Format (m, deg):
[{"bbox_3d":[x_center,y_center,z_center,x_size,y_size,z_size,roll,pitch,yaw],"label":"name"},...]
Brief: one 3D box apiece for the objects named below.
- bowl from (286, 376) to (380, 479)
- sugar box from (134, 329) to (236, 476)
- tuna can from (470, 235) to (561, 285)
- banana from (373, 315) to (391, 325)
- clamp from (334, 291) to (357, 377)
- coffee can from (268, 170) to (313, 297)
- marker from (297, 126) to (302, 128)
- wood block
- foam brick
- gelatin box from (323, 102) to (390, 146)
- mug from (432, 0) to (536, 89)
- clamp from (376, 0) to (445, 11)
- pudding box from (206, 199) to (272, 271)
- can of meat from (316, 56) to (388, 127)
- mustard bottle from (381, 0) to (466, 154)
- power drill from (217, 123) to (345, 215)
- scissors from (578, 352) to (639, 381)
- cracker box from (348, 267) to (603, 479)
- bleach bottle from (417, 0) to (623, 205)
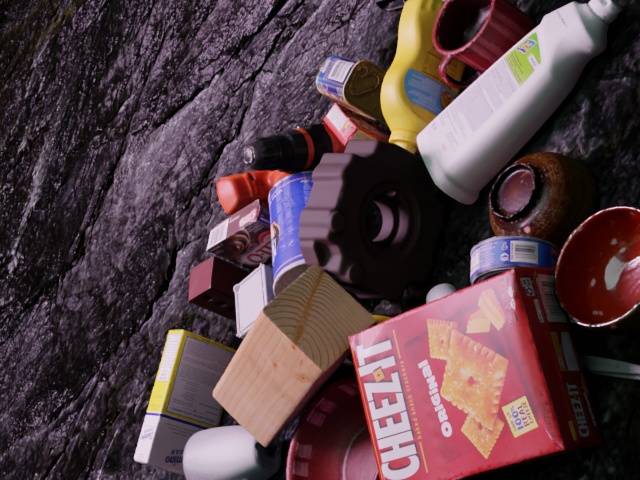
[{"bbox_3d":[0.034,0.228,1.121,0.162,0.055,0.162,-33,45,40],"label":"bowl"},{"bbox_3d":[-0.173,0.214,1.386,0.048,0.093,0.176,-5,65,54],"label":"sugar box"},{"bbox_3d":[0.186,0.028,1.012,0.086,0.086,0.033,-23,53,46],"label":"tuna can"},{"bbox_3d":[0.088,0.123,1.113,0.069,0.037,0.198,-47,43,3],"label":"banana"},{"bbox_3d":[0.002,0.133,1.247,0.172,0.039,0.120,-41,45,42],"label":"clamp"},{"bbox_3d":[-0.008,0.002,1.285,0.103,0.102,0.140,-38,41,35],"label":"coffee can"},{"bbox_3d":[-0.058,-0.109,1.502,0.121,0.020,0.020,-51,35,20],"label":"marker"},{"bbox_3d":[-0.034,0.129,1.151,0.090,0.090,0.206,-40,-11,-36],"label":"wood block"},{"bbox_3d":[-0.131,0.065,1.437,0.053,0.078,0.051,-29,45,42],"label":"foam brick"},{"bbox_3d":[0.056,-0.123,1.287,0.030,0.089,0.073,-54,35,16],"label":"gelatin box"},{"bbox_3d":[0.179,-0.220,1.185,0.117,0.081,0.093,-57,34,12],"label":"mug"},{"bbox_3d":[0.149,-0.314,1.329,0.210,0.036,0.164,-45,38,25],"label":"clamp"},{"bbox_3d":[-0.080,-0.003,1.400,0.114,0.089,0.039,-27,47,45],"label":"pudding box"},{"bbox_3d":[0.055,-0.185,1.320,0.057,0.102,0.084,-63,31,2],"label":"can of meat"},{"bbox_3d":[0.119,-0.177,1.229,0.058,0.096,0.191,-2,68,55],"label":"mustard bottle"},{"bbox_3d":[-0.054,-0.089,1.358,0.188,0.184,0.057,-28,75,50],"label":"power drill"},{"bbox_3d":[0.219,0.126,0.966,0.202,0.016,0.096,31,97,57],"label":"scissors"},{"bbox_3d":[0.134,0.135,0.984,0.214,0.071,0.164,-27,68,41],"label":"cracker box"},{"bbox_3d":[0.214,-0.155,1.115,0.251,0.068,0.102,-44,39,25],"label":"bleach bottle"}]
